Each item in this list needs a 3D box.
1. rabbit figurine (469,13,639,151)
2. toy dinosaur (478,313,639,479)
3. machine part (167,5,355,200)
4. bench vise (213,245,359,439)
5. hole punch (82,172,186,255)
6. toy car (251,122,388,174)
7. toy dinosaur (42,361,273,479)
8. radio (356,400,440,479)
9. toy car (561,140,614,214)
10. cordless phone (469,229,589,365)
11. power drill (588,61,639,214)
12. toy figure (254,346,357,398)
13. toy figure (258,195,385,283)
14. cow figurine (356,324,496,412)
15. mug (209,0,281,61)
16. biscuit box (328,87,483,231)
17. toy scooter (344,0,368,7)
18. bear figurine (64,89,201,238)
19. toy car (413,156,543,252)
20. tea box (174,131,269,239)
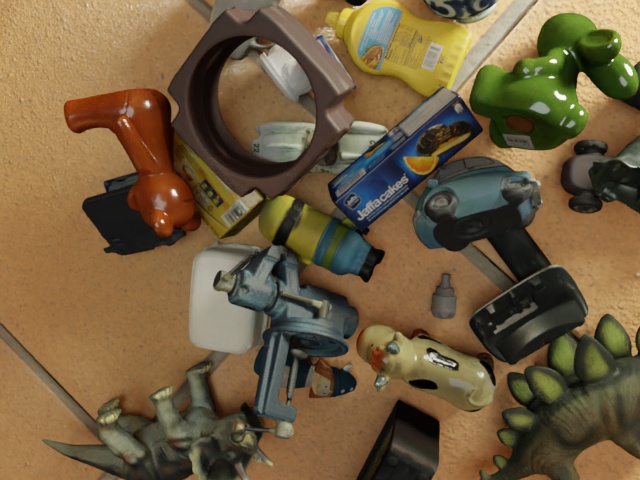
[{"bbox_3d":[0.281,-0.204,0.639,0.159,0.121,0.170,15,73,53],"label":"rabbit figurine"},{"bbox_3d":[0.375,0.208,0.691,0.471,0.105,0.198,-35,85,11],"label":"toy dinosaur"},{"bbox_3d":[-0.072,-0.171,0.681,0.201,0.087,0.201,45,119,-5],"label":"machine part"},{"bbox_3d":[-0.050,0.134,0.717,0.129,0.223,0.240,-19,53,44],"label":"bench vise"},{"bbox_3d":[-0.282,-0.046,0.832,0.142,0.092,0.115,-14,123,12],"label":"hole punch"},{"bbox_3d":[-0.001,-0.129,0.759,0.202,0.056,0.073,3,98,13],"label":"toy car"},{"bbox_3d":[-0.247,0.325,0.851,0.405,0.131,0.192,-25,90,21],"label":"toy dinosaur"},{"bbox_3d":[0.090,0.358,0.761,0.073,0.131,0.229,25,102,8],"label":"radio"},{"bbox_3d":[0.408,-0.072,0.671,0.202,0.053,0.089,6,78,11],"label":"toy car"},{"bbox_3d":[0.251,0.060,0.723,0.146,0.088,0.184,-36,77,15],"label":"cordless phone"},{"bbox_3d":[0.427,-0.103,0.601,0.232,0.086,0.207,40,80,23],"label":"power drill"},{"bbox_3d":[-0.021,0.203,0.809,0.155,0.058,0.064,15,139,9],"label":"toy figure"},{"bbox_3d":[0.000,-0.006,0.757,0.180,0.089,0.082,26,62,13],"label":"toy figure"},{"bbox_3d":[0.141,0.172,0.728,0.195,0.127,0.085,22,98,8],"label":"cow figurine"},{"bbox_3d":[-0.103,-0.304,0.755,0.109,0.081,0.107,33,114,2],"label":"mug"},{"bbox_3d":[0.105,-0.103,0.691,0.202,0.059,0.062,-40,116,11],"label":"biscuit box"},{"bbox_3d":[-0.017,-0.372,0.692,0.184,0.135,0.075,34,105,8],"label":"toy scooter"},{"bbox_3d":[-0.239,-0.097,0.723,0.132,0.120,0.195,-5,101,19],"label":"bear figurine"},{"bbox_3d":[0.196,-0.058,0.696,0.162,0.109,0.103,-20,56,18],"label":"toy car"},{"bbox_3d":[-0.157,-0.096,0.794,0.098,0.068,0.169,-38,86,15],"label":"tea box"}]
